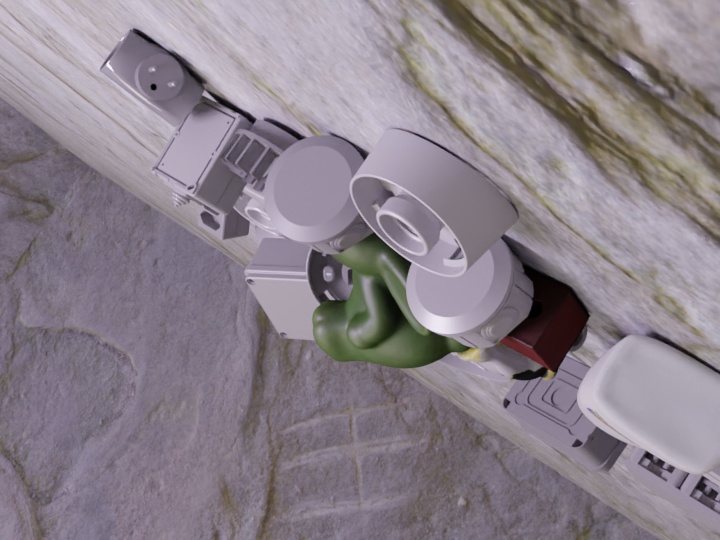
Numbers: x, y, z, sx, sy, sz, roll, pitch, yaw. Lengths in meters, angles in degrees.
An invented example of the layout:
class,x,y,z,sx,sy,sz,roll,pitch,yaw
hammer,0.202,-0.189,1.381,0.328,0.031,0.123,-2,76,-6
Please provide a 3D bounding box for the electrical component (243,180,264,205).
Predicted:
class,x,y,z,sx,sy,sz,roll,pitch,yaw
electrical component,-0.104,-0.098,1.014,0.077,0.044,0.079,33,174,14

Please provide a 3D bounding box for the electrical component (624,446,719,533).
class,x,y,z,sx,sy,sz,roll,pitch,yaw
electrical component,0.318,0.192,0.943,0.150,0.061,0.089,31,173,28

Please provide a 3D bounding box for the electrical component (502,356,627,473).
class,x,y,z,sx,sy,sz,roll,pitch,yaw
electrical component,0.203,0.133,1.023,0.057,0.078,0.113,43,170,-37

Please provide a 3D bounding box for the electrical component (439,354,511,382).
class,x,y,z,sx,sy,sz,roll,pitch,yaw
electrical component,0.120,0.082,1.127,0.099,0.064,0.099,34,174,4

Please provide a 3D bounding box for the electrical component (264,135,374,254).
class,x,y,z,sx,sy,sz,roll,pitch,yaw
electrical component,-0.025,-0.053,0.783,0.080,0.080,0.051,31,178,26

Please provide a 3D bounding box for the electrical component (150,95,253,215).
class,x,y,z,sx,sy,sz,roll,pitch,yaw
electrical component,-0.131,-0.093,0.942,0.062,0.096,0.061,30,178,34

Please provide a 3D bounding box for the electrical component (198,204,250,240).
class,x,y,z,sx,sy,sz,roll,pitch,yaw
electrical component,-0.132,-0.084,1.181,0.076,0.083,0.047,-13,-148,-42

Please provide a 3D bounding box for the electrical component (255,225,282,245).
class,x,y,z,sx,sy,sz,roll,pitch,yaw
electrical component,-0.069,-0.031,1.193,0.099,0.064,0.099,50,-163,-22

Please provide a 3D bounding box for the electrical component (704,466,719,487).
class,x,y,z,sx,sy,sz,roll,pitch,yaw
electrical component,0.290,0.144,0.774,0.089,0.050,0.055,34,174,6

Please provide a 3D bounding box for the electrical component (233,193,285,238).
class,x,y,z,sx,sy,sz,roll,pitch,yaw
electrical component,-0.086,-0.078,1.100,0.099,0.064,0.099,25,161,9

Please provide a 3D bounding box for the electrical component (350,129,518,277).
class,x,y,z,sx,sy,sz,roll,pitch,yaw
electrical component,0.045,-0.044,0.665,0.099,0.064,0.099,35,161,14

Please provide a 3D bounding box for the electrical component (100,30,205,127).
class,x,y,z,sx,sy,sz,roll,pitch,yaw
electrical component,-0.166,-0.157,0.881,0.077,0.044,0.079,37,174,-21

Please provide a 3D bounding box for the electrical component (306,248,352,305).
class,x,y,z,sx,sy,sz,roll,pitch,yaw
electrical component,0.000,0.000,0.995,0.099,0.099,0.064,35,180,-2

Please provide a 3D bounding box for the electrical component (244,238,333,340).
class,x,y,z,sx,sy,sz,roll,pitch,yaw
electrical component,-0.047,0.021,1.115,0.109,0.056,0.108,2,141,27

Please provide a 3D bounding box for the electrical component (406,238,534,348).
class,x,y,z,sx,sy,sz,roll,pitch,yaw
electrical component,0.077,0.012,0.749,0.080,0.080,0.051,29,178,39
